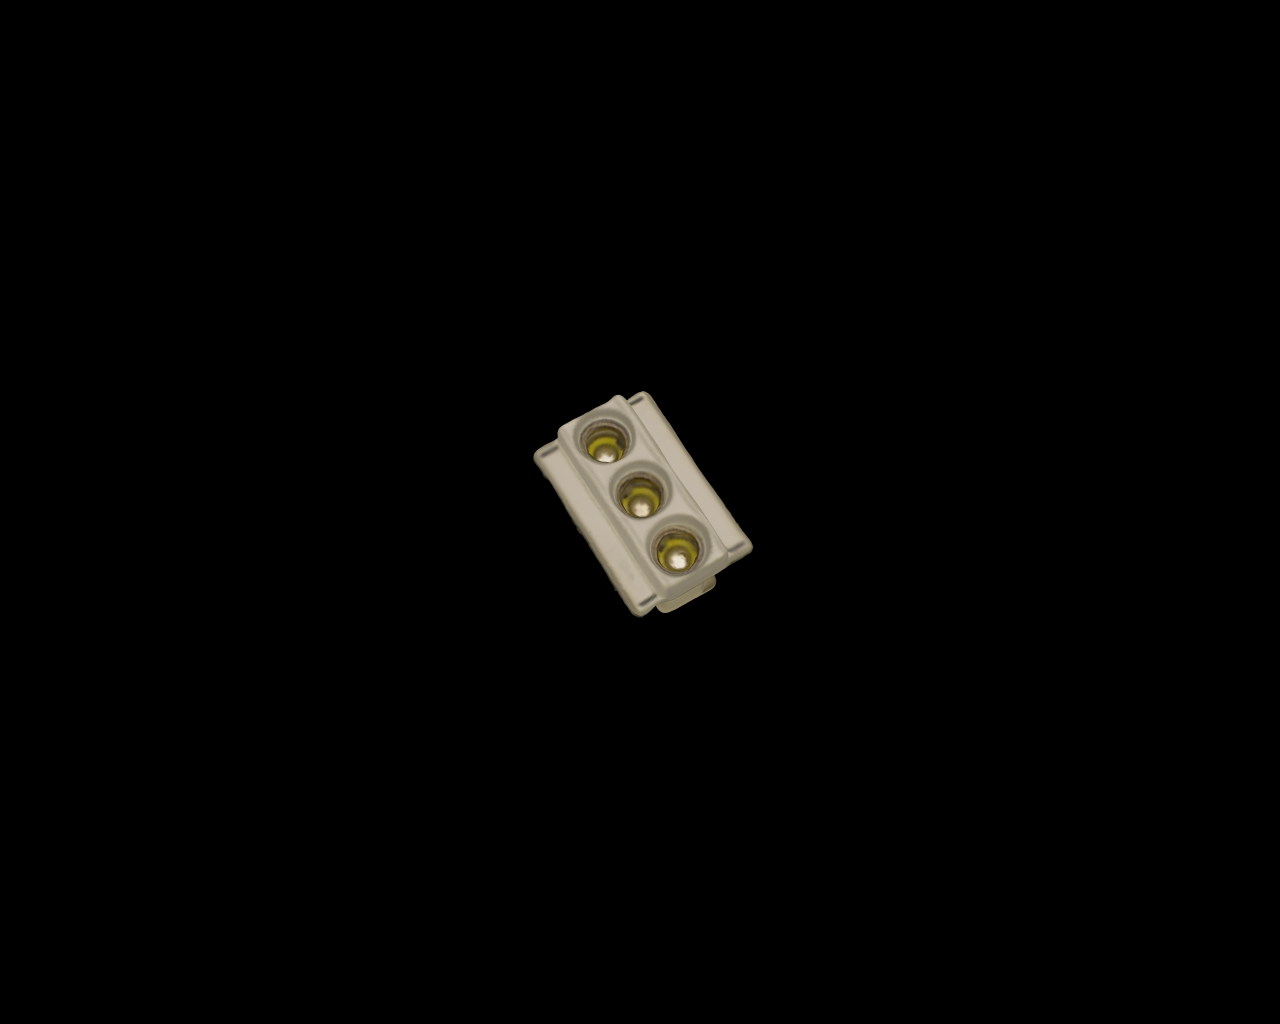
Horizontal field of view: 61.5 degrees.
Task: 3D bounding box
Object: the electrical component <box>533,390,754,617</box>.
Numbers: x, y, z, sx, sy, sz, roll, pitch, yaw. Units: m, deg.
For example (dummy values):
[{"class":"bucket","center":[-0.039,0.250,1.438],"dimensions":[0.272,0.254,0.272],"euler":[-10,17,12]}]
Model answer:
[{"class":"electrical component","center":[0.001,-0.003,0.650],"dimensions":[0.079,0.121,0.063],"euler":[-30,-19,-12]}]
